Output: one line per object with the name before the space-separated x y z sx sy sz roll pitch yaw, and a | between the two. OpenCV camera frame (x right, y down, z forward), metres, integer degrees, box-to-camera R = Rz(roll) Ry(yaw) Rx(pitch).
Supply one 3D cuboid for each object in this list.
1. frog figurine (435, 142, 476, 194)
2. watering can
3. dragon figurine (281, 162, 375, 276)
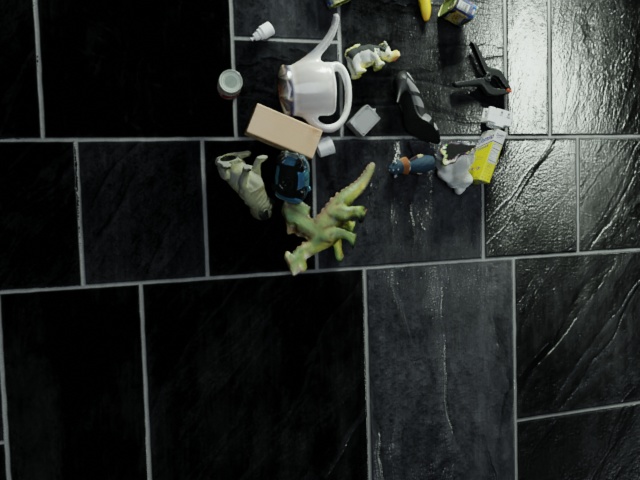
frog figurine | 0.446 -0.235 1.676 0.139 0.124 0.156 -43 138 -16
watering can | -0.019 -0.492 1.535 0.225 0.104 0.346 -7 95 -13
dragon figurine | 0.005 -0.079 1.569 0.242 0.121 0.414 18 79 -5
